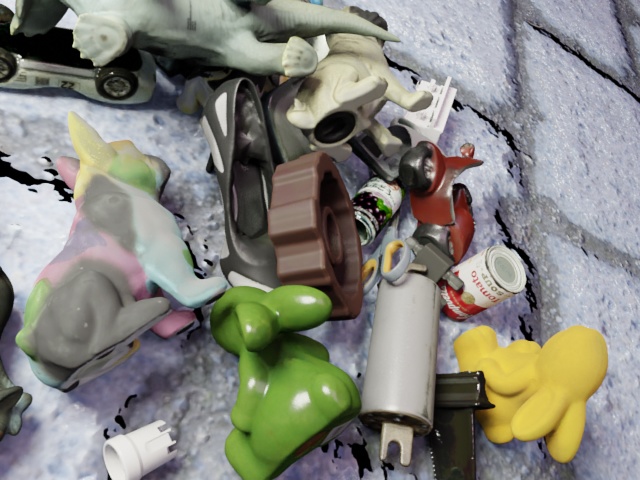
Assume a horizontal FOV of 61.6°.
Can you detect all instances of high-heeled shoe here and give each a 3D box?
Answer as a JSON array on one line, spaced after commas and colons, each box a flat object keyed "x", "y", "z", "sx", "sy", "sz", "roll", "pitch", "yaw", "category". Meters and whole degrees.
[{"x": -0.058, "y": -0.039, "z": 0.556, "sx": 0.086, "sy": 0.145, "sz": 0.249, "roll": -19, "pitch": 72, "yaw": -38, "category": "high-heeled shoe"}]

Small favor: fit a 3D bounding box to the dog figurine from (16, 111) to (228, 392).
[{"x": -0.197, "y": -0.003, "z": 0.474, "sx": 0.191, "sy": 0.108, "sz": 0.219, "roll": -25, "pitch": 74, "yaw": -41, "category": "dog figurine"}]

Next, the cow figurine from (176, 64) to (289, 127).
[{"x": -0.092, "y": -0.205, "z": 0.666, "sx": 0.068, "sy": 0.098, "sz": 0.167, "roll": 45, "pitch": 50, "yaw": 4, "category": "cow figurine"}]

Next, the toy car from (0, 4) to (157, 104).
[{"x": -0.276, "y": -0.192, "z": 0.567, "sx": 0.202, "sy": 0.056, "sz": 0.073, "roll": 1, "pitch": 62, "yaw": -30, "category": "toy car"}]

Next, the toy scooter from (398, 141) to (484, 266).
[{"x": 0.173, "y": -0.058, "z": 0.719, "sx": 0.135, "sy": 0.075, "sz": 0.183, "roll": -37, "pitch": 122, "yaw": -33, "category": "toy scooter"}]

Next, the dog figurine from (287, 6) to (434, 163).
[{"x": 0.018, "y": -0.200, "z": 0.631, "sx": 0.172, "sy": 0.121, "sz": 0.191, "roll": 0, "pitch": 55, "yaw": -39, "category": "dog figurine"}]

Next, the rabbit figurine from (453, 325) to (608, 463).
[{"x": 0.247, "y": 0.160, "z": 0.617, "sx": 0.122, "sy": 0.173, "sz": 0.162, "roll": 33, "pitch": 46, "yaw": -18, "category": "rabbit figurine"}]

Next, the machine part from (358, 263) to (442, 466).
[{"x": 0.092, "y": 0.124, "z": 0.601, "sx": 0.079, "sy": 0.079, "sz": 0.243, "roll": 26, "pitch": 53, "yaw": -18, "category": "machine part"}]

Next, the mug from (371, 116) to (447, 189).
[{"x": 0.135, "y": -0.120, "z": 0.778, "sx": 0.107, "sy": 0.081, "sz": 0.109, "roll": 18, "pitch": 54, "yaw": -38, "category": "mug"}]

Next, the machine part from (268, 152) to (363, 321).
[{"x": -0.001, "y": -0.002, "z": 0.572, "sx": 0.179, "sy": 0.056, "sz": 0.179, "roll": -10, "pitch": 90, "yaw": -73, "category": "machine part"}]

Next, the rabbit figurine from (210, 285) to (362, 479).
[{"x": -0.050, "y": 0.108, "z": 0.487, "sx": 0.121, "sy": 0.159, "sz": 0.170, "roll": -24, "pitch": 62, "yaw": -30, "category": "rabbit figurine"}]

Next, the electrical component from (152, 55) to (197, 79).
[{"x": -0.164, "y": -0.261, "z": 0.680, "sx": 0.115, "sy": 0.058, "sz": 0.134, "roll": 42, "pitch": 48, "yaw": -2, "category": "electrical component"}]

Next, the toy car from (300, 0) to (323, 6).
[{"x": -0.058, "y": -0.317, "z": 0.727, "sx": 0.161, "sy": 0.109, "sz": 0.103, "roll": -2, "pitch": 66, "yaw": -66, "category": "toy car"}]

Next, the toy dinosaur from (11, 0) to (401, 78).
[{"x": -0.131, "y": -0.226, "z": 0.529, "sx": 0.405, "sy": 0.131, "sz": 0.192, "roll": 3, "pitch": 23, "yaw": -34, "category": "toy dinosaur"}]

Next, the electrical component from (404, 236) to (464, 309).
[{"x": 0.136, "y": 0.040, "z": 0.688, "sx": 0.094, "sy": 0.063, "sz": 0.021, "roll": 44, "pitch": 31, "yaw": 16, "category": "electrical component"}]

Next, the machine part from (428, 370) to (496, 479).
[{"x": 0.150, "y": 0.214, "z": 0.593, "sx": 0.039, "sy": 0.084, "sz": 0.139, "roll": 35, "pitch": 54, "yaw": -53, "category": "machine part"}]

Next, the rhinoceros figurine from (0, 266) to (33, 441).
[{"x": -0.270, "y": 0.106, "z": 0.387, "sx": 0.112, "sy": 0.073, "sz": 0.190, "roll": 14, "pitch": 54, "yaw": -39, "category": "rhinoceros figurine"}]

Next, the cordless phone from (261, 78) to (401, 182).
[{"x": 0.014, "y": -0.122, "z": 0.680, "sx": 0.184, "sy": 0.088, "sz": 0.146, "roll": 43, "pitch": 49, "yaw": 3, "category": "cordless phone"}]
